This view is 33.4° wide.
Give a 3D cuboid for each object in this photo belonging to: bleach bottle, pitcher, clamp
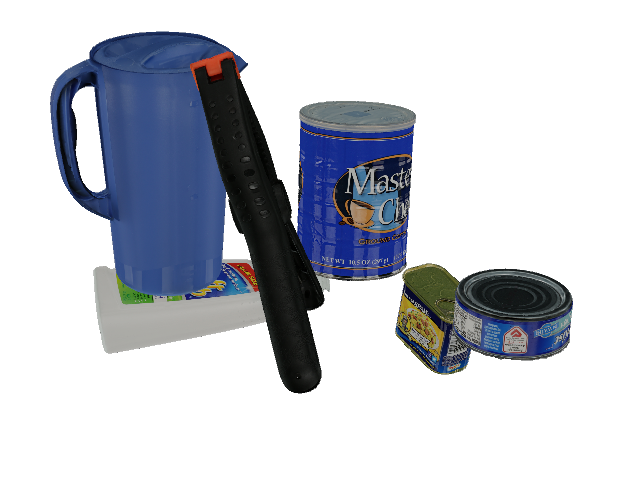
[{"bbox_3d":[-0.117,0.058,1.167,0.250,0.068,0.102,-9,36,-9],"label":"bleach bottle"},{"bbox_3d":[-0.160,-0.071,1.030,0.149,0.243,0.144,10,27,15],"label":"pitcher"},{"bbox_3d":[-0.037,-0.019,0.702,0.036,0.210,0.164,-17,8,4],"label":"clamp"}]

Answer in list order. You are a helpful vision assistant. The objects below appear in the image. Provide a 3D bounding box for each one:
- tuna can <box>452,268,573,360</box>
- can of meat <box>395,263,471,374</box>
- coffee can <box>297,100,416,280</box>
[{"bbox_3d":[0.140,0.052,0.779,0.086,0.034,0.086,0,23,0],"label":"tuna can"},{"bbox_3d":[0.131,0.090,1.205,0.057,0.084,0.102,-15,40,-29],"label":"can of meat"},{"bbox_3d":[0.030,-0.047,0.959,0.103,0.140,0.103,2,19,-1],"label":"coffee can"}]
